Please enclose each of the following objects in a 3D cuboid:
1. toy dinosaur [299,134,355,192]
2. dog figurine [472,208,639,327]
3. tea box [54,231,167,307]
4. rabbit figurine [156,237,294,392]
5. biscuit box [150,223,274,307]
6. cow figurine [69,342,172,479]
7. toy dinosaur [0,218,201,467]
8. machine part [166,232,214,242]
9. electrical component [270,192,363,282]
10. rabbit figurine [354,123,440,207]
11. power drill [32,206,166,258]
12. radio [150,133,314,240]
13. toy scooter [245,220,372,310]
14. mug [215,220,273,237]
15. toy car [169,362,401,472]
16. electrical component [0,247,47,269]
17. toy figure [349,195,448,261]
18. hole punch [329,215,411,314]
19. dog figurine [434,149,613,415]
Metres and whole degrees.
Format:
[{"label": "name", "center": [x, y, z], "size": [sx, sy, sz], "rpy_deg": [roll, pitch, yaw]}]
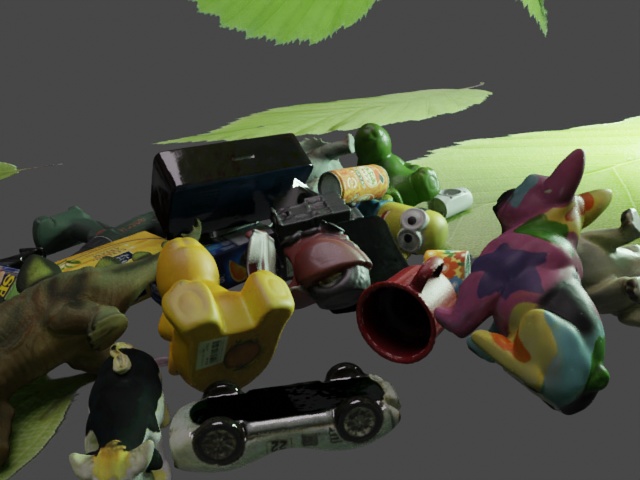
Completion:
[{"label": "toy dinosaur", "center": [-0.038, -0.102, 1.051], "size": [0.192, 0.131, 0.405], "rpy_deg": [-8, 23, 32]}, {"label": "dog figurine", "center": [0.294, 0.053, 0.627], "size": [0.191, 0.172, 0.121], "rpy_deg": [-18, 44, 47]}, {"label": "tea box", "center": [-0.295, 0.051, 0.773], "size": [0.098, 0.068, 0.169], "rpy_deg": [15, 28, 38]}, {"label": "rabbit figurine", "center": [-0.117, 0.071, 0.566], "size": [0.122, 0.162, 0.173], "rpy_deg": [-19, 48, -28]}, {"label": "biscuit box", "center": [-0.148, 0.036, 0.786], "size": [0.203, 0.062, 0.059], "rpy_deg": [-22, 29, -36]}, {"label": "cow figurine", "center": [-0.159, 0.157, 0.439], "size": [0.068, 0.098, 0.167], "rpy_deg": [-4, 20, -14]}, {"label": "toy dinosaur", "center": [-0.277, 0.086, 0.579], "size": [0.199, 0.104, 0.471], "rpy_deg": [25, 37, 32]}, {"label": "machine part", "center": [-0.222, -0.019, 0.920], "size": [0.079, 0.079, 0.243], "rpy_deg": [-10, 21, -11]}, {"label": "electrical component", "center": [-0.002, -0.002, 0.770], "size": [0.134, 0.114, 0.058], "rpy_deg": [-12, 38, -17]}, {"label": "rabbit figurine", "center": [0.123, -0.137, 0.982], "size": [0.121, 0.170, 0.159], "rpy_deg": [-28, 9, 0]}, {"label": "power drill", "center": [-0.392, 0.000, 0.910], "size": [0.208, 0.085, 0.232], "rpy_deg": [4, 22, 31]}, {"label": "radio", "center": [-0.135, -0.081, 0.816], "size": [0.229, 0.131, 0.073], "rpy_deg": [-14, 62, -31]}, {"label": "toy scooter", "center": [-0.033, 0.030, 0.635], "size": [0.184, 0.135, 0.075], "rpy_deg": [-24, -28, 16]}, {"label": "mug", "center": [-0.130, -0.020, 0.913], "size": [0.110, 0.080, 0.107], "rpy_deg": [0, 33, -8]}, {"label": "toy car", "center": [-0.029, 0.155, 0.472], "size": [0.202, 0.056, 0.073], "rpy_deg": [-6, 15, -7]}, {"label": "electrical component", "center": [-0.444, 0.062, 0.770], "size": [0.048, 0.074, 0.119], "rpy_deg": [-2, 16, 15]}, {"label": "toy figure", "center": [0.119, -0.027, 0.862], "size": [0.089, 0.082, 0.180], "rpy_deg": [-22, 24, -36]}, {"label": "hole punch", "center": [0.049, 0.044, 0.713], "size": [0.142, 0.092, 0.116], "rpy_deg": [-11, 55, -17]}, {"label": "dog figurine", "center": [0.220, 0.027, 0.508], "size": [0.108, 0.219, 0.192], "rpy_deg": [35, -1, -31]}]
